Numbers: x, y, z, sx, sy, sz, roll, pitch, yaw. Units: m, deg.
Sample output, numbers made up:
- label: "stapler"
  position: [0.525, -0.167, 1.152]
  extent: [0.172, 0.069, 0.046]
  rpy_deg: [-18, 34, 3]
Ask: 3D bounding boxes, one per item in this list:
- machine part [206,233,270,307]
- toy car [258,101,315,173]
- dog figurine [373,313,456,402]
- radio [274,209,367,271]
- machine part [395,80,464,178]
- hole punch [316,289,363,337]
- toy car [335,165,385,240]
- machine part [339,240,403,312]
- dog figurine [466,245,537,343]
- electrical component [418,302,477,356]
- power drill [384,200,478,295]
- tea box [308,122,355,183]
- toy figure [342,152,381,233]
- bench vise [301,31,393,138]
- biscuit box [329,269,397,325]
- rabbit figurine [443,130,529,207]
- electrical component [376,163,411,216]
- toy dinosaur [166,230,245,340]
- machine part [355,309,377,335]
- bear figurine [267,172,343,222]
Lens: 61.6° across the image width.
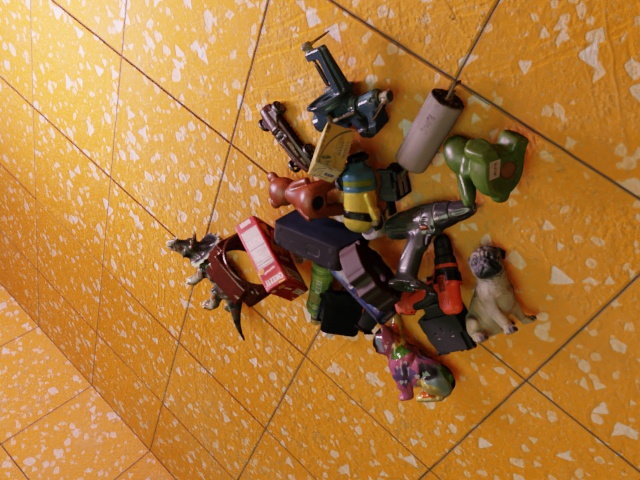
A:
- label: "machine part"
  position: [-0.209, 0.077, 1.562]
  extent: [0.201, 0.201, 0.087]
  rpy_deg: [47, 132, 11]
- label: "toy car"
  position: [-0.088, -0.261, 1.385]
  extent: [0.089, 0.053, 0.202]
  rpy_deg: [-37, 86, 42]
- label: "dog figurine"
  position: [0.233, 0.299, 1.382]
  extent: [0.192, 0.108, 0.219]
  rpy_deg: [-15, 100, 44]
- label: "radio"
  position: [-0.003, -0.004, 1.395]
  extent: [0.230, 0.131, 0.073]
  rpy_deg: [21, 122, 30]
- label: "machine part"
  position: [0.226, -0.225, 1.122]
  extent: [0.079, 0.079, 0.243]
  rpy_deg: [42, 133, 15]
- label: "hole punch"
  position: [0.054, 0.193, 1.469]
  extent: [0.142, 0.092, 0.115]
  rpy_deg: [12, 96, -8]
- label: "toy car"
  position: [0.100, -0.095, 1.315]
  extent: [0.074, 0.056, 0.201]
  rpy_deg: [-14, 102, 50]
- label: "machine part"
  position: [0.120, 0.082, 1.261]
  extent: [0.056, 0.179, 0.179]
  rpy_deg: [-39, 85, 20]
- label: "dog figurine"
  position: [0.363, 0.119, 1.194]
  extent: [0.172, 0.121, 0.190]
  rpy_deg: [-33, 76, 41]
- label: "electrical component"
  position: [0.308, 0.207, 1.302]
  extent: [0.115, 0.058, 0.134]
  rpy_deg: [-28, 94, 43]
- label: "power drill"
  position: [0.231, 0.014, 1.186]
  extent: [0.232, 0.086, 0.207]
  rpy_deg: [-3, 74, 48]
- label: "tea box"
  position: [0.023, -0.196, 1.229]
  extent: [0.068, 0.169, 0.098]
  rpy_deg: [19, 87, -5]
- label: "toy figure"
  position: [0.090, -0.107, 1.230]
  extent: [0.089, 0.082, 0.180]
  rpy_deg: [-5, 106, 21]
- label: "bench vise"
  position: [0.043, -0.330, 1.180]
  extent: [0.224, 0.129, 0.240]
  rpy_deg: [1, 129, 54]
- label: "biscuit box"
  position: [0.109, 0.127, 1.377]
  extent: [0.203, 0.059, 0.062]
  rpy_deg: [46, 174, 31]
- label: "rabbit figurine"
  position: [0.319, -0.153, 1.073]
  extent: [0.170, 0.121, 0.158]
  rpy_deg: [43, 157, 54]
- label: "electrical component"
  position: [0.171, -0.113, 1.230]
  extent: [0.048, 0.075, 0.119]
  rpy_deg: [3, 110, 39]
- label: "toy dinosaur"
  position: [-0.326, 0.131, 1.758]
  extent: [0.405, 0.131, 0.192]
  rpy_deg: [48, 135, 0]
- label: "machine part"
  position: [0.140, 0.181, 1.414]
  extent: [0.084, 0.039, 0.138]
  rpy_deg: [25, 97, 21]
- label: "bear figurine"
  position: [-0.045, -0.120, 1.401]
  extent: [0.196, 0.132, 0.120]
  rpy_deg: [24, 128, 51]
